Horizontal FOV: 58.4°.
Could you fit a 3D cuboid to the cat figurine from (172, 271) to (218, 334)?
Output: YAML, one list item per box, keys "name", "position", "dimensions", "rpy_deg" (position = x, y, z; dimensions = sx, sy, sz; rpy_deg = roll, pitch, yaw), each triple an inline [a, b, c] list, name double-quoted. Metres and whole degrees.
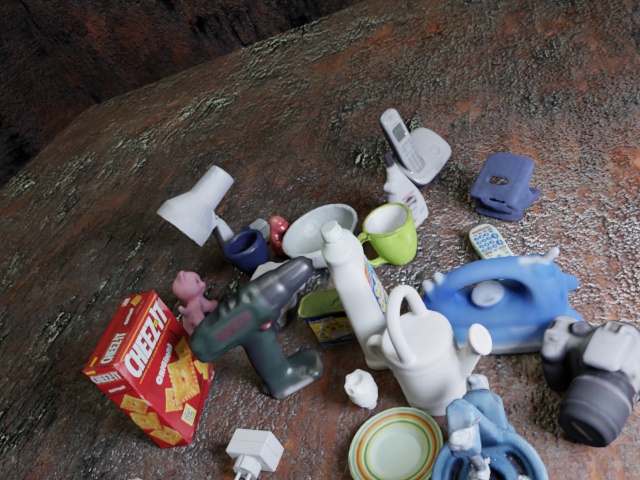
- name: "cat figurine"
  position: [-0.268, 0.119, 1.179]
  dimensions: [0.067, 0.118, 0.127]
  rpy_deg: [-20, 33, 12]

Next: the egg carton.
- name: "egg carton"
  position: [-0.090, 0.103, 1.115]
  dimensions: [0.107, 0.070, 0.150]
  rpy_deg: [-6, 38, 30]

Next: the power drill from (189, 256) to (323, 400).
- name: "power drill"
  position: [-0.078, 0.149, 0.913]
  dimensions: [0.229, 0.209, 0.075]
  rpy_deg: [-28, 33, -1]

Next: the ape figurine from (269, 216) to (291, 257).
- name: "ape figurine"
  position: [-0.081, -0.012, 1.248]
  dimensions: [0.076, 0.092, 0.078]
  rpy_deg: [-3, 40, 34]

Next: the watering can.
- name: "watering can"
  position: [0.142, 0.141, 0.777]
  dimensions: [0.172, 0.194, 0.101]
  rpy_deg: [-18, 34, 15]

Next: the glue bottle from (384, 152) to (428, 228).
- name: "glue bottle"
  position: [0.156, -0.097, 1.116]
  dimensions: [0.078, 0.173, 0.037]
  rpy_deg: [-44, 36, -24]

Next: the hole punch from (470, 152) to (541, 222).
- name: "hole punch"
  position: [0.340, -0.099, 1.060]
  dimensions: [0.101, 0.091, 0.108]
  rpy_deg: [-42, 35, -20]

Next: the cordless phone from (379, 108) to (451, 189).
- name: "cordless phone"
  position: [0.200, -0.219, 1.242]
  dimensions: [0.093, 0.185, 0.148]
  rpy_deg: [8, 47, 43]

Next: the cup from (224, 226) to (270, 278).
- name: "cup"
  position: [-0.146, 0.031, 1.232]
  dimensions: [0.091, 0.095, 0.117]
  rpy_deg: [-21, 33, 11]

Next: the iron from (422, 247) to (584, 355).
- name: "iron"
  position: [0.238, 0.082, 0.837]
  dimensions: [0.257, 0.142, 0.118]
  rpy_deg: [-11, 36, 24]

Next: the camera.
- name: "camera"
  position: [0.326, 0.167, 0.692]
  dimensions: [0.142, 0.101, 0.137]
  rpy_deg: [13, 50, 46]

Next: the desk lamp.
- name: "desk lamp"
  position: [-0.232, -0.047, 1.294]
  dimensions: [0.203, 0.214, 0.117]
  rpy_deg: [-40, 35, -19]

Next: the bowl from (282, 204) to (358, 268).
- name: "bowl"
  position: [0.011, 0.004, 1.174]
  dimensions: [0.167, 0.075, 0.167]
  rpy_deg: [-19, 34, 14]

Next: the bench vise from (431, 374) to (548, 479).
- name: "bench vise"
  position: [0.162, 0.224, 0.622]
  dimensions: [0.121, 0.220, 0.207]
  rpy_deg: [-25, 33, 4]
